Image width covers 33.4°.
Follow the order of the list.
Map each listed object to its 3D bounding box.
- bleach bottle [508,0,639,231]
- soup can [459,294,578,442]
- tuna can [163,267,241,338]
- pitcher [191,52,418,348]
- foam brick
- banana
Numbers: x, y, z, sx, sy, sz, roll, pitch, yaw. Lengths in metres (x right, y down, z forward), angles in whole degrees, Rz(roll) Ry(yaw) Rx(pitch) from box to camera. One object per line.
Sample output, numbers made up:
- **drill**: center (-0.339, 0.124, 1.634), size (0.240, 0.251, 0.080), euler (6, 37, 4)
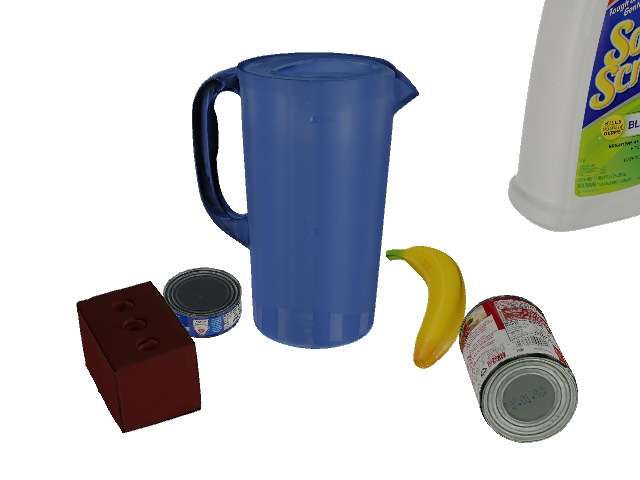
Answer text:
- **bleach bottle**: center (0.173, -0.134, 0.648), size (0.102, 0.251, 0.068), euler (-12, 31, -17)
- **soup can**: center (0.139, 0.089, 0.755), size (0.068, 0.068, 0.102), euler (0, 20, -1)
- **tuna can**: center (-0.130, 0.069, 1.177), size (0.086, 0.034, 0.086), euler (1, 36, -1)
- **pitcher**: center (-0.015, -0.037, 0.914), size (0.144, 0.243, 0.149), euler (-14, 24, -37)
- **foam brick**: center (-0.114, 0.072, 0.665), size (0.052, 0.051, 0.078), euler (-16, 36, -24)
- **banana**: center (0.114, 0.057, 1.075), size (0.070, 0.037, 0.198), euler (-29, 29, 12)
